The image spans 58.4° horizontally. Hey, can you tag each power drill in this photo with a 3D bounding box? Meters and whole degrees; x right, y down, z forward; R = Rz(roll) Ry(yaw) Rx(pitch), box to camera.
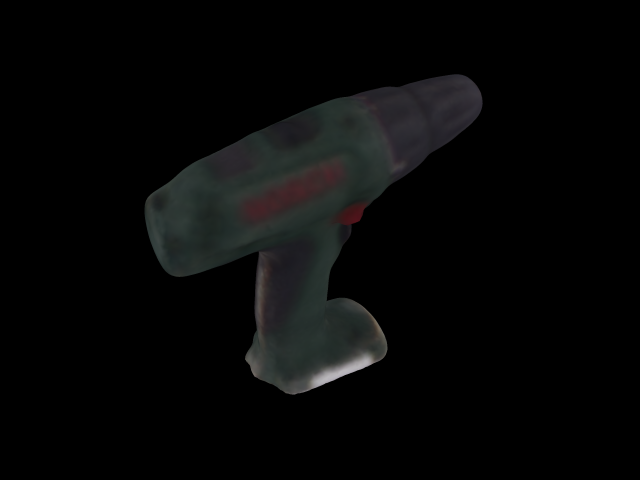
[{"bbox_3d":[0.004,0.001,0.400,0.230,0.208,0.075,-17,40,-22],"label":"power drill"}]
